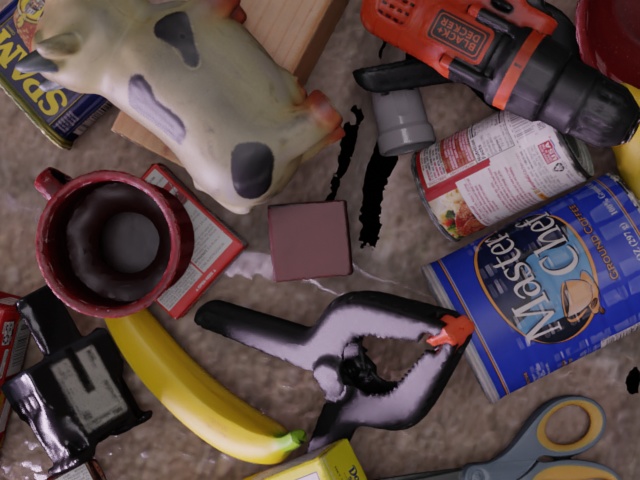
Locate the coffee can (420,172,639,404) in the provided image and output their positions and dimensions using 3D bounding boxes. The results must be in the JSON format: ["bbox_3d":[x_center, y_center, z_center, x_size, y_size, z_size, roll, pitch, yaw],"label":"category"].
[{"bbox_3d":[0.152,0.032,0.707,0.140,0.103,0.103,-27,89,4],"label":"coffee can"}]

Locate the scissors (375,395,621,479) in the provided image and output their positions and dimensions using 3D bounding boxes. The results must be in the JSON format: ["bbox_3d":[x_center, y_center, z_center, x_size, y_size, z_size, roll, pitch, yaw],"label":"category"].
[{"bbox_3d":[0.117,0.145,0.738,0.201,0.016,0.096,11,84,-9],"label":"scissors"}]

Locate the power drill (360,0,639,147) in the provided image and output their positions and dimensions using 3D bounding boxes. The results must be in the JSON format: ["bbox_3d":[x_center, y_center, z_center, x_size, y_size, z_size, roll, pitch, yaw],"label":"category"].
[{"bbox_3d":[0.140,-0.168,0.637,0.184,0.057,0.188,29,97,9],"label":"power drill"}]

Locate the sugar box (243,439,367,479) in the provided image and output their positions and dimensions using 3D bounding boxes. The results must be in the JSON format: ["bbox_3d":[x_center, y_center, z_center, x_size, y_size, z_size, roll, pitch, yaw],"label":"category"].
[{"bbox_3d":[-0.039,0.207,0.720,0.176,0.048,0.093,-27,87,31],"label":"sugar box"}]

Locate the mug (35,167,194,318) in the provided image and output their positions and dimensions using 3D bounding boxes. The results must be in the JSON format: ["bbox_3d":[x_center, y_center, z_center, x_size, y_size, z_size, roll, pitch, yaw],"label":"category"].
[{"bbox_3d":[-0.139,-0.006,0.706,0.117,0.081,0.093,38,95,3],"label":"mug"}]

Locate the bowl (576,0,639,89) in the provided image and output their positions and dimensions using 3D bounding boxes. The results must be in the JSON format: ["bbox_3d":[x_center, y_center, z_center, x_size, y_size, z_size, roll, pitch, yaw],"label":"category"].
[{"bbox_3d":[0.244,-0.160,0.704,0.162,0.055,0.162,0,117,0],"label":"bowl"}]

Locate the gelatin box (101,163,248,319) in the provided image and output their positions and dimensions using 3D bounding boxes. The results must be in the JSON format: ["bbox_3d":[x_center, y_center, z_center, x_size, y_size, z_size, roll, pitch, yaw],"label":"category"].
[{"bbox_3d":[-0.108,0.000,0.761,0.089,0.030,0.073,43,95,3],"label":"gelatin box"}]

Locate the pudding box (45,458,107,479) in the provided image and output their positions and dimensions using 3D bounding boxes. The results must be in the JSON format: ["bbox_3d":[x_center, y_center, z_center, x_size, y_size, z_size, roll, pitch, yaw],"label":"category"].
[{"bbox_3d":[-0.178,0.225,0.755,0.090,0.039,0.113,-27,80,-5],"label":"pudding box"}]

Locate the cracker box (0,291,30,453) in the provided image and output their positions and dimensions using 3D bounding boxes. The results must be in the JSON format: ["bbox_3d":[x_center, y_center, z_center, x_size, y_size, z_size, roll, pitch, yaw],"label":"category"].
[{"bbox_3d":[-0.328,0.097,0.757,0.214,0.072,0.164,15,91,4],"label":"cracker box"}]

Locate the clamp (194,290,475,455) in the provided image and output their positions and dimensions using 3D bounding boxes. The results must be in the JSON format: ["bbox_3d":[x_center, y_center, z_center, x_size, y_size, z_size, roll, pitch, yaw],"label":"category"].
[{"bbox_3d":[0.017,0.098,0.706,0.210,0.036,0.164,-18,96,40],"label":"clamp"}]

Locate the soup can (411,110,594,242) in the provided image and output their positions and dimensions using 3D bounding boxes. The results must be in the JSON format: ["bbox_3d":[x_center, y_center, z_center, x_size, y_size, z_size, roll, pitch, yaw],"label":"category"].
[{"bbox_3d":[0.121,-0.050,0.710,0.102,0.068,0.068,-26,89,24],"label":"soup can"}]

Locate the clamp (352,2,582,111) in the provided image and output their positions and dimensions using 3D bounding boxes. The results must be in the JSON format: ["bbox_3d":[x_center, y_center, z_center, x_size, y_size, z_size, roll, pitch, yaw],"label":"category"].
[{"bbox_3d":[0.116,-0.142,0.715,0.171,0.039,0.120,11,109,-16],"label":"clamp"}]

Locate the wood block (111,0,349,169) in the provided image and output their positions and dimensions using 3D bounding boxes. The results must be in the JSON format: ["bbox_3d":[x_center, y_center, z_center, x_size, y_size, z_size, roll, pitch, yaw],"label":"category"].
[{"bbox_3d":[-0.045,-0.142,0.724,0.090,0.091,0.206,28,92,3],"label":"wood block"}]

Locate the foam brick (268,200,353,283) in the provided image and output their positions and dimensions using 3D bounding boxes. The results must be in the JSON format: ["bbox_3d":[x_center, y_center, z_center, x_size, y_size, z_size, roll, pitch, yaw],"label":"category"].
[{"bbox_3d":[-0.005,0.001,0.730,0.053,0.078,0.051,-5,89,4],"label":"foam brick"}]

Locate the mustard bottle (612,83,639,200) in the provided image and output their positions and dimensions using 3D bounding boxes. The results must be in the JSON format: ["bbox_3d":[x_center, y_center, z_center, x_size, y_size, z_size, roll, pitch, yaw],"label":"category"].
[{"bbox_3d":[0.253,-0.056,0.695,0.191,0.058,0.096,20,117,-12],"label":"mustard bottle"}]

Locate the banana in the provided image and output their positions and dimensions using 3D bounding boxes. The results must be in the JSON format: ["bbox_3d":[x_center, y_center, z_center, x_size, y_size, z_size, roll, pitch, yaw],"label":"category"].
[{"bbox_3d":[-0.084,0.099,0.740,0.198,0.037,0.070,33,127,25],"label":"banana"}]

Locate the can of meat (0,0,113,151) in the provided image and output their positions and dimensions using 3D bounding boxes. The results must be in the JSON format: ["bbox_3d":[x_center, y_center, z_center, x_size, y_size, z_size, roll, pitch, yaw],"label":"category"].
[{"bbox_3d":[-0.183,-0.129,0.751,0.084,0.057,0.102,-42,89,1],"label":"can of meat"}]
